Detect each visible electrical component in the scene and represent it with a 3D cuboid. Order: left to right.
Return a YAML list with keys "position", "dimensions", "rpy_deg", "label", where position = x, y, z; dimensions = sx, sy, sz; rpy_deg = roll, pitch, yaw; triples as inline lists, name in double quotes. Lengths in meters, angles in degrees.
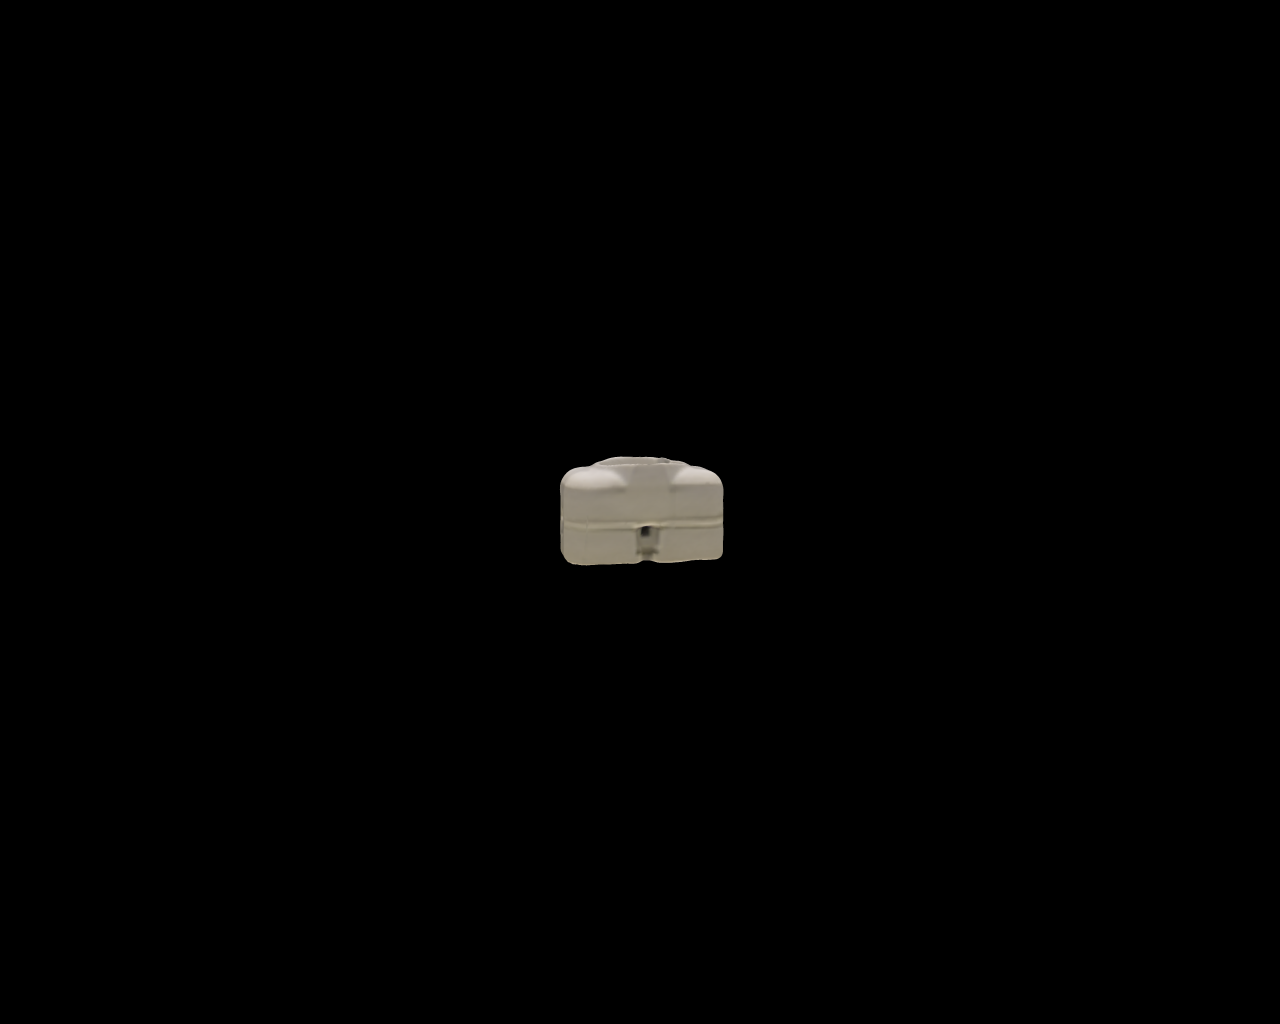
- position: [0.001, -0.003, 0.650]
  dimensions: [0.095, 0.059, 0.054]
  rpy_deg: [-1, 8, -9]
  label: "electrical component"
